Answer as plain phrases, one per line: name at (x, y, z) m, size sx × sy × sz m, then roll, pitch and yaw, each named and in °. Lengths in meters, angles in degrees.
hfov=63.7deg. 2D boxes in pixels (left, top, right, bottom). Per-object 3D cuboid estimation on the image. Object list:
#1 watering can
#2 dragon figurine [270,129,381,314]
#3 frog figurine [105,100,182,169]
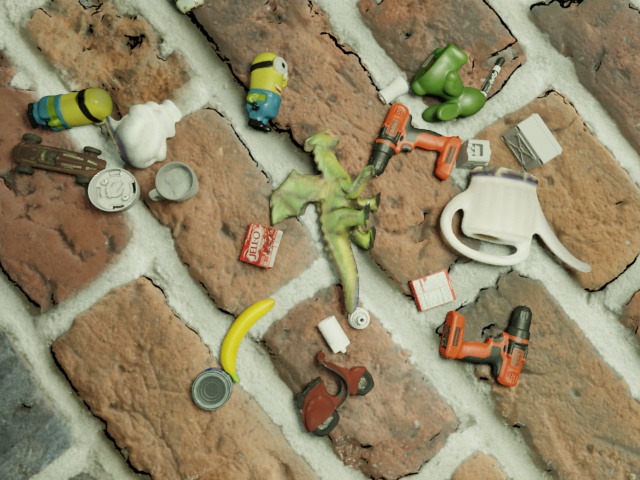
watering can at (0.447, -0.048, 1.165) m, size 0.347 × 0.103 × 0.226 m, roll 11°, pitch 83°, yaw -1°
dragon figurine at (0.004, -0.058, 1.160) m, size 0.243 × 0.121 × 0.413 m, roll 9°, pitch 81°, yaw 15°
frog figurine at (-0.374, -0.236, 1.136) m, size 0.160 × 0.124 × 0.135 m, roll -24°, pitch 120°, yaw -14°
